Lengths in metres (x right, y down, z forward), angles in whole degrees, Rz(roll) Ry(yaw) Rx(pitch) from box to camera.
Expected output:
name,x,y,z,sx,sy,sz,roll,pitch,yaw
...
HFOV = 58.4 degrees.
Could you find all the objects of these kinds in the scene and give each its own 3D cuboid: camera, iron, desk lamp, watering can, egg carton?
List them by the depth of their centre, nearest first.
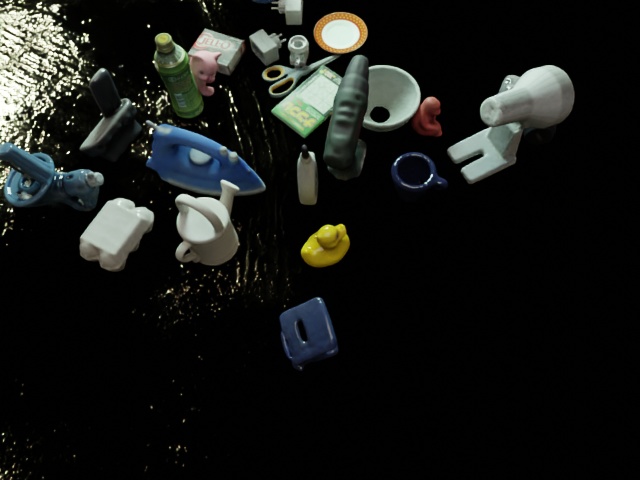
name,x,y,z,sx,sy,sz,roll,pitch,yaw
watering can,-0.220,-0.038,1.103,0.101,0.194,0.173,9,66,6
desk lamp,0.385,-0.236,1.162,0.203,0.213,0.117,-27,68,-10
egg carton,-0.412,-0.012,1.165,0.107,0.069,0.150,24,69,12
iron,-0.239,-0.176,1.194,0.258,0.141,0.119,17,67,9
camera,0.463,-0.286,1.244,0.143,0.101,0.137,8,66,6

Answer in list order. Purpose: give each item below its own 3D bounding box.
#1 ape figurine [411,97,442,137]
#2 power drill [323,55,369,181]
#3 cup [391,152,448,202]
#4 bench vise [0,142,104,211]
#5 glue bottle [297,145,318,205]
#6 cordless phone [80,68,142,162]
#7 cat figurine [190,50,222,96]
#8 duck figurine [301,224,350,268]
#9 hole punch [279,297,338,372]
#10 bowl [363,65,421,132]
name,x,y,z,sx,sy,sz,roll,pitch,yaw
ape figurine,0.239,-0.275,1.251,0.076,0.092,0.078,15,67,9
power drill,0.058,-0.227,1.171,0.075,0.208,0.230,10,67,7
cup,0.202,-0.115,1.179,0.117,0.095,0.092,21,68,11
bench vise,-0.552,-0.140,1.144,0.207,0.220,0.121,-18,66,-6
glue bottle,-0.026,-0.141,1.154,0.037,0.173,0.078,3,66,4
cordless phone,-0.468,-0.267,1.218,0.094,0.185,0.148,22,68,12
cat figurine,-0.284,-0.389,1.304,0.127,0.118,0.067,-1,66,2
duck figurine,0.010,0.004,1.136,0.104,0.086,0.077,-28,68,-10
hole punch,-0.023,0.174,1.058,0.101,0.091,0.108,-17,66,-6
bowl,0.137,-0.302,1.275,0.167,0.075,0.167,-1,66,2
